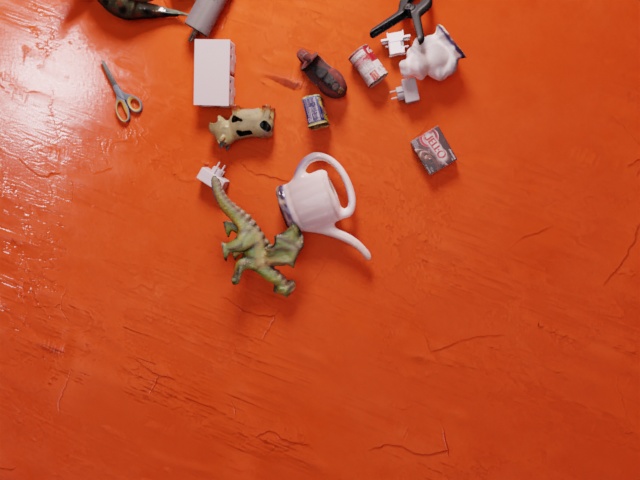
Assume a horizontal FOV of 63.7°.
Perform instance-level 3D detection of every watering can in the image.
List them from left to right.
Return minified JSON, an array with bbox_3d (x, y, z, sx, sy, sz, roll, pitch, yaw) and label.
[{"bbox_3d":[0.005,-0.075,1.490,0.223,0.346,0.105,-19,5,11],"label":"watering can"}]

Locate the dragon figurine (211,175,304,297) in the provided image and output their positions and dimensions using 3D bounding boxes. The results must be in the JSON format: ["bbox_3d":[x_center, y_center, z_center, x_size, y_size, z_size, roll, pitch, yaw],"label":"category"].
[{"bbox_3d":[-0.164,-0.003,1.494,0.242,0.403,0.124,-7,22,10],"label":"dragon figurine"}]

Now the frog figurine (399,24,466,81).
[{"bbox_3d":[0.296,-0.488,1.404,0.158,0.136,0.125,-36,17,15],"label":"frog figurine"}]
